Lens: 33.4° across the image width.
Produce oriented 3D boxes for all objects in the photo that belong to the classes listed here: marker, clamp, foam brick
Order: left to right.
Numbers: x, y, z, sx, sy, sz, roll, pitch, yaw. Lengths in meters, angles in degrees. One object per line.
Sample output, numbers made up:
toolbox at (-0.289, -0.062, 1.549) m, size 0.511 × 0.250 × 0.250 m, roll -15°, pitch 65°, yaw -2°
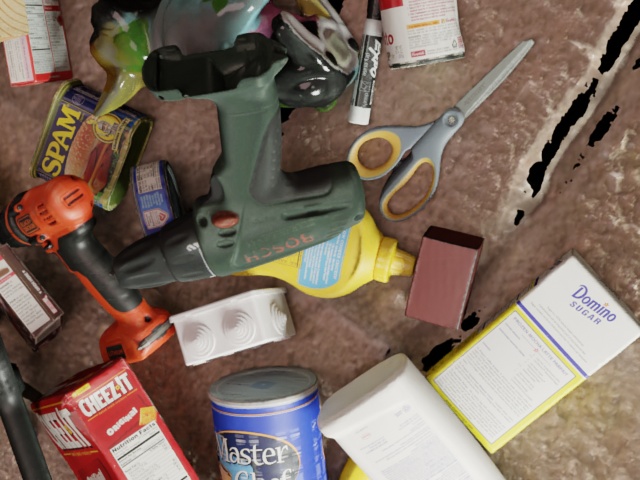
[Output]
clamp at (-0.299, 0.144, 1.015) m, size 0.036 × 0.165 × 0.210 m, roll -20°, pitch 114°, yaw -19°
marker at (0.044, -0.164, 0.948) m, size 0.020 × 0.020 × 0.121 m, roll 12°, pitch 104°, yaw 11°
foam brick at (0.111, 0.033, 0.954) m, size 0.051 × 0.053 × 0.078 m, roll 15°, pitch 105°, yaw 11°

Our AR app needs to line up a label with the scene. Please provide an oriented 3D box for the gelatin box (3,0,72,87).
gelatin box at (-0.267, -0.190, 0.993) m, size 0.030 × 0.073 × 0.089 m, roll -6°, pitch 100°, yaw 15°

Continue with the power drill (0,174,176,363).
power drill at (-0.227, 0.032, 1.011) m, size 0.187 × 0.057 × 0.185 m, roll 55°, pitch 149°, yaw -13°

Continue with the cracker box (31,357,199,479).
cracker box at (-0.180, 0.225, 1.013) m, size 0.213 × 0.072 × 0.164 m, roll 59°, pitch 152°, yaw -3°

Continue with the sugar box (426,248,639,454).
sugar box at (0.189, 0.099, 0.952) m, size 0.176 × 0.048 × 0.093 m, roll -42°, pitch 87°, yaw 15°

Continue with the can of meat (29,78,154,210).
can of meat at (-0.215, -0.089, 1.011) m, size 0.084 × 0.057 × 0.102 m, roll 26°, pitch 107°, yaw 5°

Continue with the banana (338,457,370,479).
banana at (0.051, 0.235, 1.018) m, size 0.070 × 0.037 × 0.198 m, roll 18°, pitch 101°, yaw 14°

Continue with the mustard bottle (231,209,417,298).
mustard bottle at (-0.006, 0.001, 0.974) m, size 0.192 × 0.058 × 0.096 m, roll 14°, pitch 99°, yaw 11°

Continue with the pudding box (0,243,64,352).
pudding box at (-0.290, 0.058, 1.032) m, size 0.039 × 0.114 × 0.090 m, roll -39°, pitch 89°, yaw -21°

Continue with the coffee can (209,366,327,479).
coffee can at (-0.046, 0.201, 1.002) m, size 0.103 × 0.102 × 0.140 m, roll -3°, pitch 101°, yaw 15°

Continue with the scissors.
scissors at (0.097, -0.111, 0.948) m, size 0.096 × 0.016 × 0.202 m, roll 31°, pitch 107°, yaw 6°

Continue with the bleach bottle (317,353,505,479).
bleach bottle at (0.112, 0.226, 0.958) m, size 0.103 × 0.068 × 0.251 m, roll -35°, pitch 99°, yaw 17°

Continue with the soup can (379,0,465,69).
soup can at (0.084, -0.201, 0.905) m, size 0.068 × 0.068 × 0.102 m, roll -7°, pitch 100°, yaw 15°

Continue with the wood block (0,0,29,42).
wood block at (-0.361, -0.211, 0.959) m, size 0.207 × 0.090 × 0.090 m, roll 0°, pitch 102°, yaw 43°

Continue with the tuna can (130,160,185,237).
tuna can at (-0.148, -0.030, 0.988) m, size 0.034 × 0.086 × 0.086 m, roll -14°, pitch 98°, yaw 0°
